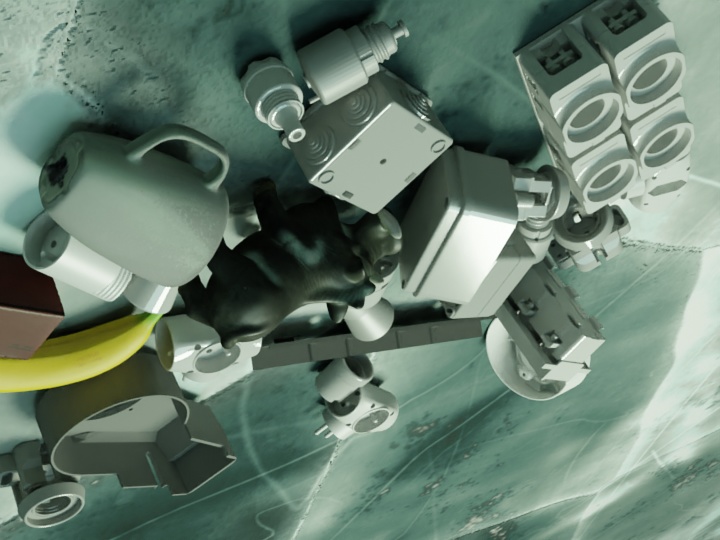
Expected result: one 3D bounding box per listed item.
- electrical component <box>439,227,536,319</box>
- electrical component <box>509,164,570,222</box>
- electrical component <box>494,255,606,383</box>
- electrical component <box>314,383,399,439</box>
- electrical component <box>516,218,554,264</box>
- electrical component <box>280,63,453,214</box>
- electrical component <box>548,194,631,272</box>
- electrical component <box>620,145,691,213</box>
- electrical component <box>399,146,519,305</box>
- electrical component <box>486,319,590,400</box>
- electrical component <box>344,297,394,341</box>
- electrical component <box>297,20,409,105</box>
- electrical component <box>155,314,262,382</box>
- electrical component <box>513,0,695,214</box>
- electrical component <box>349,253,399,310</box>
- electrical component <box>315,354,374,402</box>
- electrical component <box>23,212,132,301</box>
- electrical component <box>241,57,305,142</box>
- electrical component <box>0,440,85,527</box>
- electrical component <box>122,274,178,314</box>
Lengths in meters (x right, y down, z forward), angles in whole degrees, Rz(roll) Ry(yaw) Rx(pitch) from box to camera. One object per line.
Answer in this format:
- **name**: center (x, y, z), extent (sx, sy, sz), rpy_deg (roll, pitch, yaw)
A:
- **electrical component**: center (0.111, -0.010, 0.957), extent (0.061, 0.061, 0.096), rpy_deg (-1, 138, -37)
- **electrical component**: center (0.141, -0.065, 0.900), extent (0.055, 0.066, 0.048), rpy_deg (0, 110, -22)
- **electrical component**: center (0.171, 0.039, 1.016), extent (0.079, 0.121, 0.063), rpy_deg (11, 128, -47)
- **electrical component**: center (-0.011, 0.146, 1.095), extent (0.079, 0.044, 0.077), rpy_deg (-39, 147, 14)
- **electrical component**: center (0.156, -0.039, 0.972), extent (0.040, 0.040, 0.078), rpy_deg (-17, 145, -20)
- **electrical component**: center (0.007, -0.093, 0.773), extent (0.100, 0.048, 0.100), rpy_deg (-42, 146, 19)
- **electrical component**: center (0.209, -0.038, 0.999), extent (0.078, 0.058, 0.057), rpy_deg (-31, 151, 8)
- **electrical component**: center (0.255, -0.087, 0.981), extent (0.079, 0.043, 0.077), rpy_deg (-15, 148, -6)
- **electrical component**: center (0.076, -0.035, 0.871), extent (0.057, 0.078, 0.113), rpy_deg (11, 134, -15)
- **electrical component**: center (0.188, 0.085, 1.120), extent (0.064, 0.099, 0.099), rpy_deg (-12, 145, -35)
- **electrical component**: center (-0.003, 0.030, 0.945), extent (0.044, 0.044, 0.065), rpy_deg (-34, 143, 7)
- **electrical component**: center (-0.005, -0.140, 0.706), extent (0.078, 0.040, 0.040), rpy_deg (-29, 148, -1)
- **electrical component**: center (-0.129, 0.067, 0.892), extent (0.077, 0.044, 0.079), rpy_deg (-8, 142, -30)
- **electrical component**: center (0.203, -0.129, 0.866), extent (0.105, 0.060, 0.186), rpy_deg (-32, 148, 4)
- **electrical component**: center (0.000, 0.000, 0.893), extent (0.055, 0.055, 0.047), rpy_deg (-13, 148, -24)
- **electrical component**: center (-0.016, 0.102, 1.035), extent (0.040, 0.040, 0.046), rpy_deg (9, 138, -45)
- **electrical component**: center (-0.188, -0.008, 0.744), extent (0.043, 0.043, 0.081), rpy_deg (-38, 147, 13)
- **electrical component**: center (-0.052, -0.107, 0.694), extent (0.035, 0.061, 0.035), rpy_deg (-20, 147, -14)
- **electrical component**: center (-0.272, 0.185, 0.932), extent (0.078, 0.057, 0.058), rpy_deg (-6, 141, -33)
- **electrical component**: center (-0.142, -0.005, 0.787), extent (0.044, 0.044, 0.065), rpy_deg (12, 125, -46)
